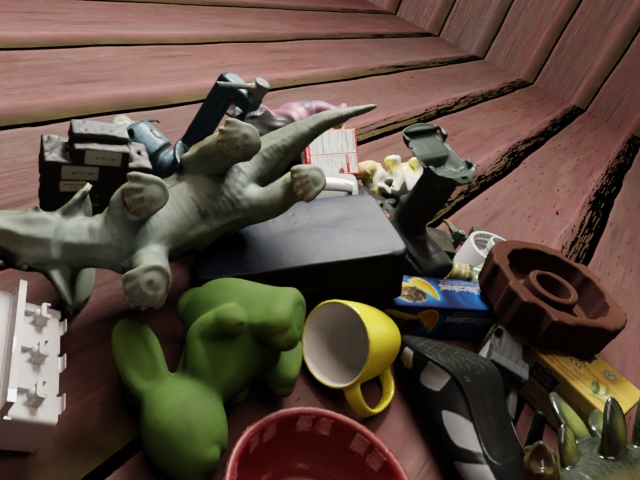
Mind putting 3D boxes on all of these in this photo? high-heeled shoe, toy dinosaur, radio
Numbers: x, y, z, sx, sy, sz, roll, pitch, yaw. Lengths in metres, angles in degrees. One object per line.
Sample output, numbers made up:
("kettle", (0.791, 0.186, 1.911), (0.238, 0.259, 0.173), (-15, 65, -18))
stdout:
("high-heeled shoe", (0.141, 0.197, 0.554), (0.086, 0.145, 0.249), (10, 8, -25))
("toy dinosaur", (0.280, 0.236, 0.446), (0.470, 0.105, 0.198), (40, 49, -32))
("toy dinosaur", (-0.132, -0.038, 0.545), (0.405, 0.131, 0.192), (-27, 17, -31))
("radio", (-0.027, 0.016, 0.626), (0.230, 0.073, 0.131), (-7, 37, -11))

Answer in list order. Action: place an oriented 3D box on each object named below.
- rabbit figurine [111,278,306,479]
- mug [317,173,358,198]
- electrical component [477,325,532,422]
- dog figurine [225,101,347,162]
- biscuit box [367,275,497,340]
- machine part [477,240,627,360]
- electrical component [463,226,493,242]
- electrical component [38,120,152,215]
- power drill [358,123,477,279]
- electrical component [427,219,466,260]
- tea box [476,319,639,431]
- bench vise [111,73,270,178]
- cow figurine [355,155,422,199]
("rabbit figurine", (-0.103, 0.114, 0.464), (0.159, 0.121, 0.170), (21, 47, 4))
("mug", (-0.002, -0.063, 0.799), (0.107, 0.080, 0.109), (2, -6, -13))
("electrical component", (0.200, 0.162, 0.614), (0.048, 0.074, 0.119), (31, 36, 10))
("dog figurine", (-0.062, -0.187, 0.929), (0.219, 0.108, 0.191), (4, 7, -2))
("biscuit box", (0.137, 0.087, 0.693), (0.202, 0.062, 0.059), (6, 37, -24))
("machine part", (0.291, 0.071, 0.687), (0.179, 0.056, 0.179), (15, 34, -10))
("electrical component", (0.287, 0.001, 0.948), (0.094, 0.021, 0.063), (18, 33, -6))
("electrical component", (-0.257, -0.068, 0.612), (0.115, 0.134, 0.058), (0, 39, -34))
("power drill", (0.121, -0.062, 0.771), (0.086, 0.207, 0.232), (-10, 52, -34))
("electrical component", (0.185, -0.004, 0.871), (0.102, 0.045, 0.078), (15, 32, -11))
("tea box", (0.295, 0.165, 0.671), (0.098, 0.068, 0.170), (-12, 45, -41))
("bench vise", (-0.150, -0.121, 0.676), (0.224, 0.240, 0.129), (47, 33, 7))
("cow figurine", (0.121, -0.094, 0.934), (0.167, 0.068, 0.098), (-8, 85, -42))
